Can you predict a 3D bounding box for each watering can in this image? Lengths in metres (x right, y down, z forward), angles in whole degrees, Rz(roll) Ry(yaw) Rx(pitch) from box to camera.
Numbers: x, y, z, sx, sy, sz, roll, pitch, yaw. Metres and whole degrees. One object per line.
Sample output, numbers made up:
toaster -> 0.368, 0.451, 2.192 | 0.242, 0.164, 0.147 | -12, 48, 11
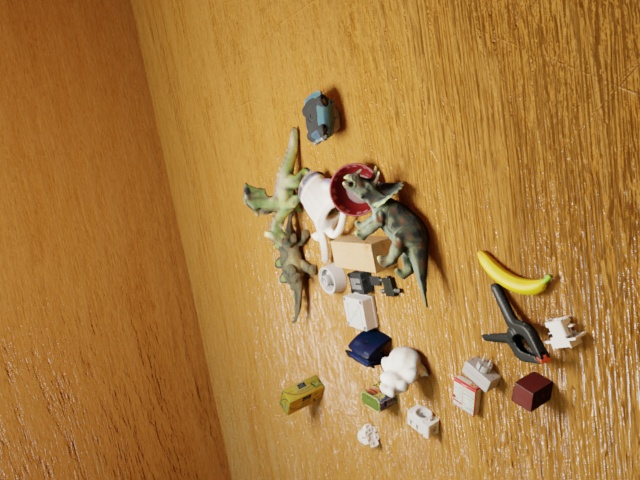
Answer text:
watering can -> 0.005, -0.088, 1.741 | 0.228, 0.105, 0.339 | 56, 148, 29

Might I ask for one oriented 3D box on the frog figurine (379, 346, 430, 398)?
frog figurine -> 0.231, 0.390, 1.536 | 0.138, 0.160, 0.121 | 21, 120, 51

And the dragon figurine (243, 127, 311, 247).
dragon figurine -> -0.156, -0.180, 1.827 | 0.123, 0.244, 0.406 | 14, 117, 59
